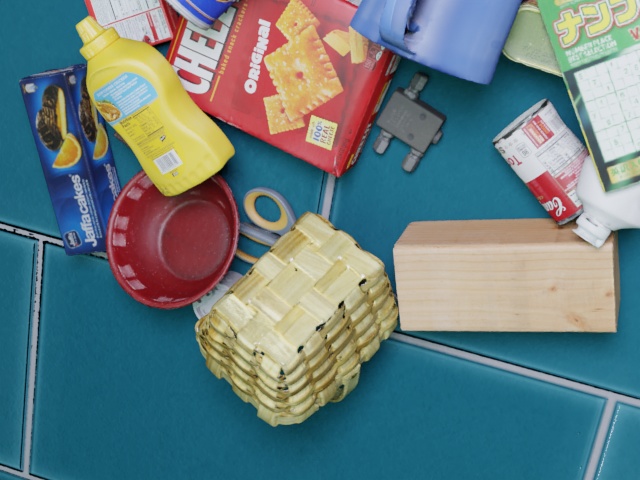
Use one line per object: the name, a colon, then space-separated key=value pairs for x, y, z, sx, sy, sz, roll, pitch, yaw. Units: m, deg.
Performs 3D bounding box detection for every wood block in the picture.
wood block: x=0.184 y=0.033 z=1.046 sx=0.206 sy=0.090 sz=0.090 roll=-1 pitch=108 yaw=19

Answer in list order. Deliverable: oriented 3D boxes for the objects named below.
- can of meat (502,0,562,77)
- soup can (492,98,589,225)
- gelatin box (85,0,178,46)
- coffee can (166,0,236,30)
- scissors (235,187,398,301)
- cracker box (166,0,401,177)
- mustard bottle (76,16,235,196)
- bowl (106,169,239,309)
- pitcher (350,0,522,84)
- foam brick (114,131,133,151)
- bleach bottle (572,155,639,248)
can of meat: x=0.216 y=-0.182 z=0.965 sx=0.102 sy=0.083 sz=0.057 roll=20 pitch=112 yaw=11
soup can: x=0.220 y=-0.074 z=1.010 sx=0.069 sy=0.068 sz=0.102 roll=-38 pitch=93 yaw=25
gelatin box: x=-0.193 y=-0.235 z=1.111 sx=0.089 sy=0.030 sz=0.073 roll=-13 pitch=102 yaw=22
coffee can: x=-0.087 y=-0.273 z=0.954 sx=0.140 sy=0.102 sz=0.103 roll=-41 pitch=92 yaw=13
scissors: x=-0.007 y=0.001 z=1.139 sx=0.202 sy=0.016 sz=0.096 roll=12 pitch=111 yaw=14
cracker box: x=-0.036 y=-0.183 z=1.054 sx=0.214 sy=0.072 sz=0.164 roll=27 pitch=114 yaw=9
mustard bottle: x=-0.174 y=-0.138 z=1.054 sx=0.096 sy=0.058 sz=0.191 roll=-22 pitch=112 yaw=41
bowl: x=-0.147 y=-0.004 z=1.142 sx=0.162 sy=0.055 sz=0.162 roll=-4 pitch=79 yaw=23
pitcher: x=0.124 y=-0.260 z=0.877 sx=0.144 sy=0.149 sz=0.243 roll=14 pitch=110 yaw=-24
foam brick: x=-0.169 y=-0.130 z=1.127 sx=0.053 sy=0.051 sz=0.078 roll=38 pitch=115 yaw=2
bleach bottle: x=0.315 y=-0.098 z=0.937 sx=0.102 sy=0.068 sz=0.251 roll=35 pitch=99 yaw=6
